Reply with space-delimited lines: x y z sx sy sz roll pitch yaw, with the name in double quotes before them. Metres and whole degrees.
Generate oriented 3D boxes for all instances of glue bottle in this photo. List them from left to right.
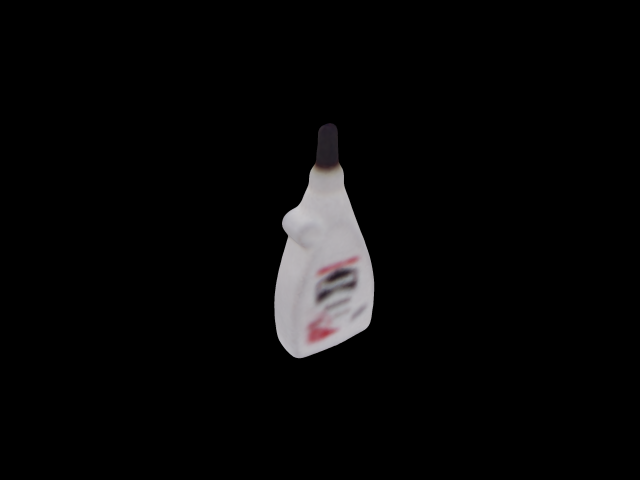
"glue bottle" 0.004 0.001 0.400 0.078 0.173 0.037 -22 39 -30
